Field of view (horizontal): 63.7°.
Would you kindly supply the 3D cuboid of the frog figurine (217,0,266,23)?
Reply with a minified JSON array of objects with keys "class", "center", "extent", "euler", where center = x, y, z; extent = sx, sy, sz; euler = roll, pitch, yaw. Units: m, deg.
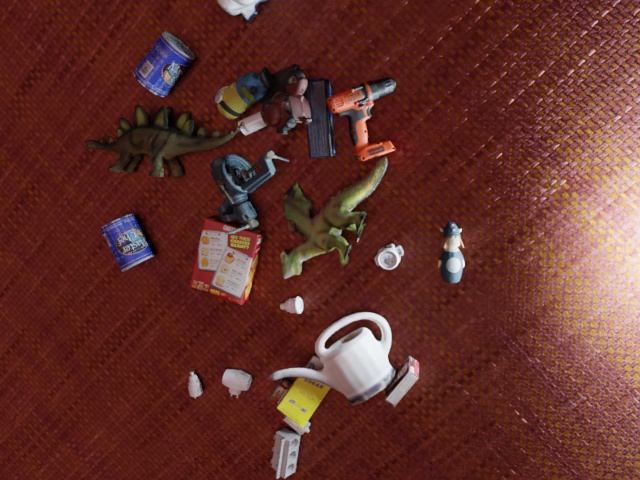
[{"class":"frog figurine","center":[-0.201,-0.629,1.289],"extent":[0.136,0.161,0.122],"euler":[-28,92,16]}]

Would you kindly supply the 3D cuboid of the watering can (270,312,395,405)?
[{"class":"watering can","center":[0.057,0.349,1.404],"extent":[0.348,0.104,0.224],"euler":[-33,90,-4]}]

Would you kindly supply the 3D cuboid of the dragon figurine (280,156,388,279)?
[{"class":"dragon figurine","center":[0.004,-0.069,1.371],"extent":[0.244,0.123,0.406],"euler":[25,102,15]}]
